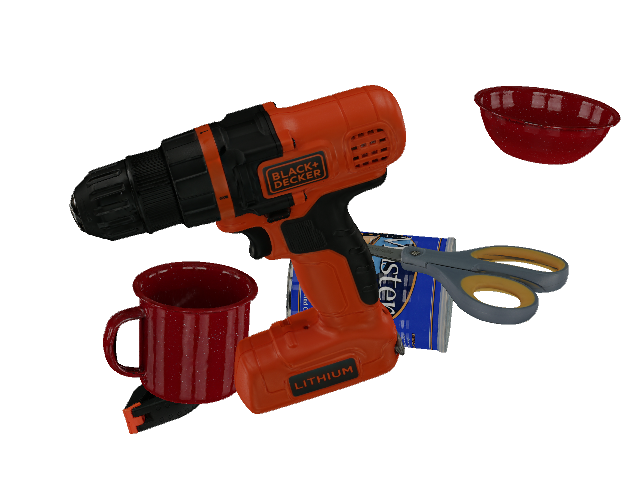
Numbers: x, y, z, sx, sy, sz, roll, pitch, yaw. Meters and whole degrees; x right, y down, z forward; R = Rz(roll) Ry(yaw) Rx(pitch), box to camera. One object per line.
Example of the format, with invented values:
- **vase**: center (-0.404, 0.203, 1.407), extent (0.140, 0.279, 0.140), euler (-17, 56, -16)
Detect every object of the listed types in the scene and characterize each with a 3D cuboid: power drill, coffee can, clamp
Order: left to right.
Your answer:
- **clamp**: center (-0.131, 0.149, 1.119), extent (0.120, 0.039, 0.171), euler (-10, 19, 36)
- **power drill**: center (-0.032, 0.013, 0.613), extent (0.184, 0.187, 0.057), euler (-16, 38, -5)
- **coffee can**: center (0.048, 0.043, 0.961), extent (0.140, 0.103, 0.102), euler (5, 1, 10)

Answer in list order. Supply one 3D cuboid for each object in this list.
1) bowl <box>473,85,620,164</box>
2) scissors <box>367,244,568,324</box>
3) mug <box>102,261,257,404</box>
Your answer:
- **bowl**: center (0.248, -0.126, 1.194), extent (0.162, 0.055, 0.162), euler (5, 24, -2)
- **scissors**: center (0.072, 0.024, 0.753), extent (0.202, 0.016, 0.096), euler (4, 29, 11)
- **mug**: center (-0.106, 0.072, 0.800), extent (0.117, 0.081, 0.093), euler (-9, 24, -31)
